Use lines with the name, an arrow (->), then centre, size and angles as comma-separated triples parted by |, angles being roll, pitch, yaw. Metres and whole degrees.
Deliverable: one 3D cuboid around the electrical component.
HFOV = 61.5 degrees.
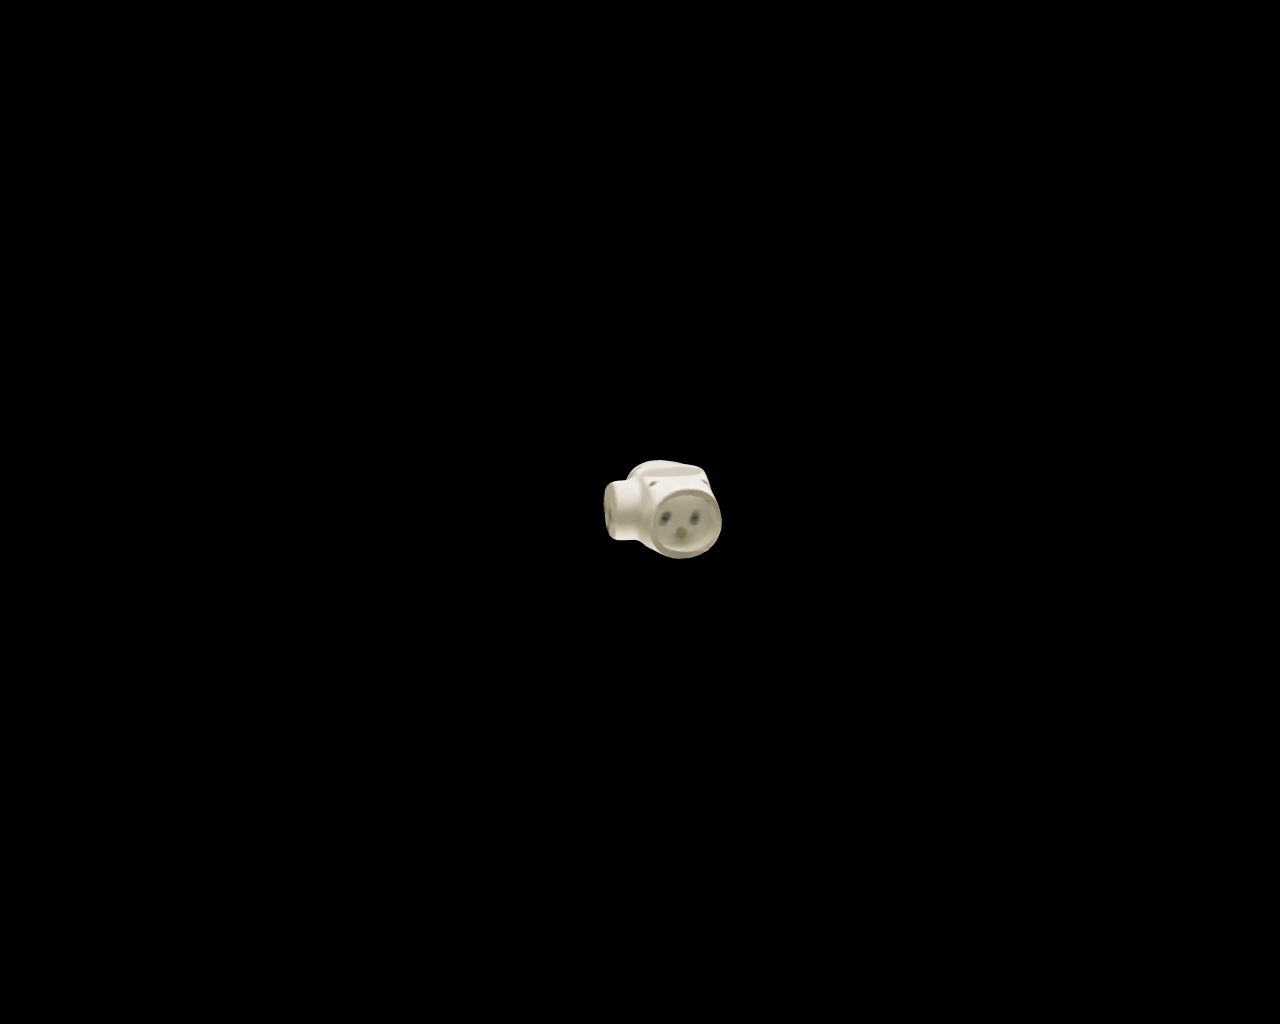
electrical component -> 0.001, -0.003, 0.650 | 0.079, 0.043, 0.077 | -3, 16, -11
